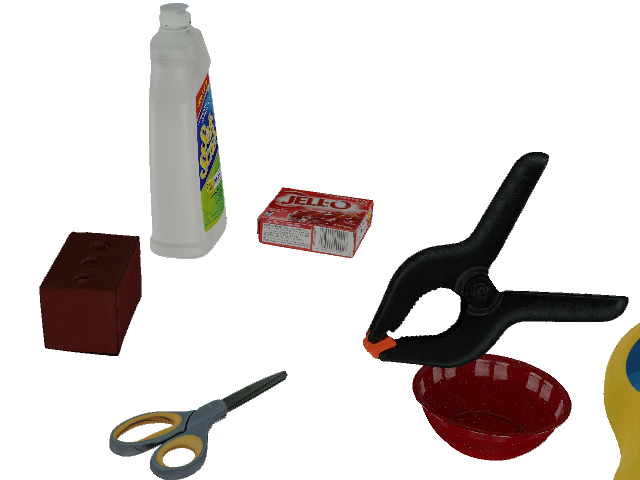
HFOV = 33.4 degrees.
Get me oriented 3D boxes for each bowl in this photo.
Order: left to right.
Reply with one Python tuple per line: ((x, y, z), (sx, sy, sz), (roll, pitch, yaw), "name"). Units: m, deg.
((0.173, 0.178, 1.099), (0.162, 0.055, 0.162), (3, 23, -1), "bowl")

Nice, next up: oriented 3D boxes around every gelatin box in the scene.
((-0.004, -0.018, 0.953), (0.089, 0.030, 0.073), (9, 25, 13), "gelatin box")

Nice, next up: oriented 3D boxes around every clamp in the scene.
((0.111, 0.037, 0.692), (0.171, 0.120, 0.039), (-38, -6, 2), "clamp")

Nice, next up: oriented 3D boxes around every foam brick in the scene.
((-0.158, 0.036, 0.741), (0.053, 0.051, 0.078), (4, 29, 1), "foam brick")

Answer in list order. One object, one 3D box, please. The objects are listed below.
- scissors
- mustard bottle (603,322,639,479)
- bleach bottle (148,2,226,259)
((-0.094, 0.170, 0.985), (0.201, 0.016, 0.096), (-12, 33, -31), "scissors")
((0.191, 0.088, 0.531), (0.096, 0.058, 0.191), (5, 40, 11), "mustard bottle")
((-0.143, -0.114, 1.095), (0.068, 0.251, 0.102), (5, 27, 13), "bleach bottle")
